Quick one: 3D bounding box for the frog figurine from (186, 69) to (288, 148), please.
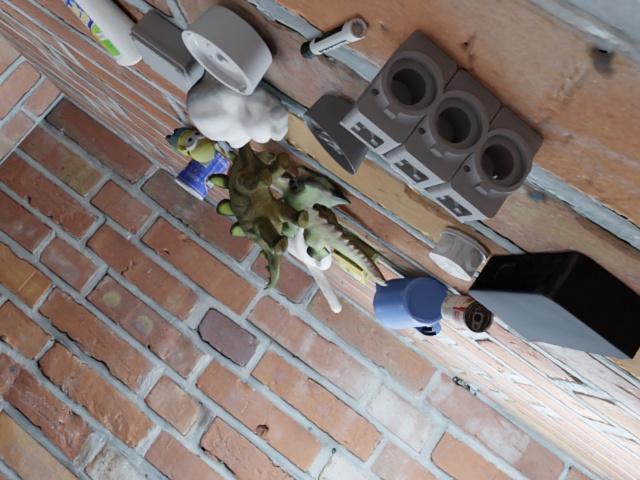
[{"bbox_3d":[-0.125,-0.191,0.797,0.161,0.124,0.134,45,154,18],"label":"frog figurine"}]

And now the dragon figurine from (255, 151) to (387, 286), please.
[{"bbox_3d":[0.003,-0.055,1.096,0.411,0.124,0.239,35,163,6],"label":"dragon figurine"}]

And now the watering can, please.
[{"bbox_3d":[-0.035,0.018,1.353,0.227,0.105,0.340,34,144,52],"label":"watering can"}]
